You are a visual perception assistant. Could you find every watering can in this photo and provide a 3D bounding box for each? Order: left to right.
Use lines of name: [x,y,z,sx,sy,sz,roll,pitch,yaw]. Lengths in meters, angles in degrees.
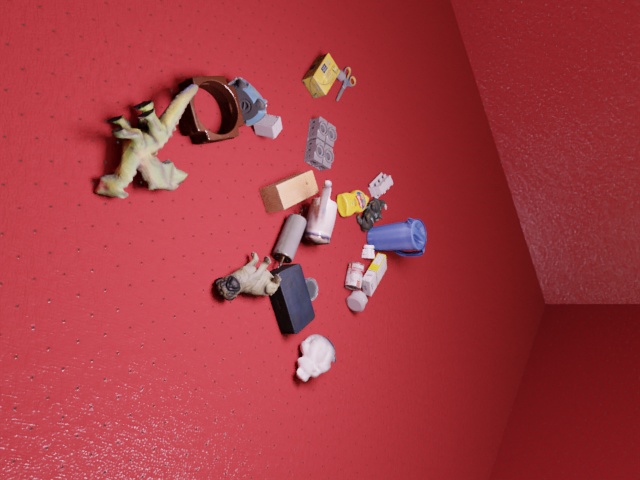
watering can: [0.006,-0.094,1.875,0.345,0.104,0.226,80,21,-83]

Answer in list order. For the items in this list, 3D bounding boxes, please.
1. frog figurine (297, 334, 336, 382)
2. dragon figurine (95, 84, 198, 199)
frog figurine: [-0.026,0.419,1.837,0.161,0.120,0.138,-28,73,-39]
dragon figurine: [-0.452,-0.254,1.437,0.417,0.122,0.238,-40,126,-35]
